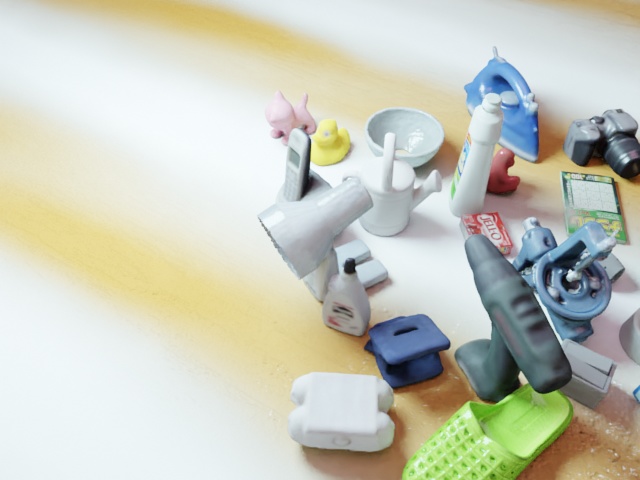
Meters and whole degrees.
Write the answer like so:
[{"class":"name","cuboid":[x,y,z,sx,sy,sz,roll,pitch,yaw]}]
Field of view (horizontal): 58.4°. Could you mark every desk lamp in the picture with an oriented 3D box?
[{"class":"desk lamp","cuboid":[0.009,0.003,0.928,0.203,0.214,0.117,-24,53,-20]}]

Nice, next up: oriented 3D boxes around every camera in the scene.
[{"class":"camera","cuboid":[0.604,-0.198,1.182,0.143,0.101,0.136,-7,49,-6]}]

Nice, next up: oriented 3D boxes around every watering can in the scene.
[{"class":"watering can","cuboid":[0.130,-0.108,1.039,0.173,0.194,0.100,-8,49,-7]}]

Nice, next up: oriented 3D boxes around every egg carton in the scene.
[{"class":"egg carton","cuboid":[0.031,0.245,0.813,0.150,0.069,0.107,2,49,2]}]

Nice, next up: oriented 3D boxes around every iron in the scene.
[{"class":"iron","cuboid":[0.418,-0.301,1.244,0.119,0.141,0.257,-14,50,-12]}]

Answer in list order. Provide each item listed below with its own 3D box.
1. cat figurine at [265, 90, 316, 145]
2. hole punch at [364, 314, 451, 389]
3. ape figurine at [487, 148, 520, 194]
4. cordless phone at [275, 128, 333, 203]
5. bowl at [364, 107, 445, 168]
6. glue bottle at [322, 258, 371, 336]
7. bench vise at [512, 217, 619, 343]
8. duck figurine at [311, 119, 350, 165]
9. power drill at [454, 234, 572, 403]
[{"class":"cat figurine","cuboid":[-0.069,-0.271,1.231,0.128,0.118,0.067,-36,58,-27]},{"class":"hole punch","cuboid":[0.131,0.158,0.875,0.109,0.091,0.101,-14,50,-12]},{"class":"ape figurine","cuboid":[0.362,-0.142,1.138,0.076,0.092,0.077,-6,49,-5]},{"class":"cordless phone","cuboid":[-0.017,-0.099,1.036,0.094,0.185,0.147,-32,56,-25]},{"class":"bowl","cuboid":[0.174,-0.202,1.201,0.167,0.075,0.167,0,49,0]},{"class":"glue bottle","cuboid":[0.042,0.083,0.885,0.078,0.173,0.037,14,50,12]},{"class":"bench vise","cuboid":[0.375,0.032,0.901,0.122,0.220,0.207,-25,53,-20]},{"class":"duck figurine","cuboid":[0.020,-0.217,1.205,0.105,0.086,0.077,-35,58,-27]},{"class":"power drill","cuboid":[0.257,0.132,0.820,0.076,0.208,0.229,-17,51,-15]}]
